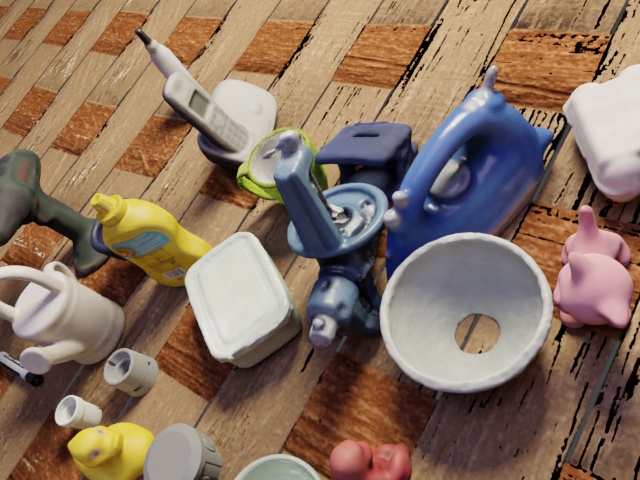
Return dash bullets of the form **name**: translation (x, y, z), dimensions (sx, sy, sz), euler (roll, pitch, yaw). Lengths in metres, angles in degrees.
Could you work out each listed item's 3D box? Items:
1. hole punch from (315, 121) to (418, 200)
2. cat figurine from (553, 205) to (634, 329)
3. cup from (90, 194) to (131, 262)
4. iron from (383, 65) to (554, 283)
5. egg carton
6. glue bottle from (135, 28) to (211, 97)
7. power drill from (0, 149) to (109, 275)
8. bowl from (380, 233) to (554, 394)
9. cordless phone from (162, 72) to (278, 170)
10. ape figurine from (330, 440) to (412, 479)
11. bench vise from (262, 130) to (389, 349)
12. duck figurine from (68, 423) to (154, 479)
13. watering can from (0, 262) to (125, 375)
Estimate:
- **hole punch**: translation (0.060, -0.115, 0.741), dimensions (0.108, 0.091, 0.101), euler (6, 64, 32)
- **cat figurine**: translation (0.249, 0.030, 0.524), dimensions (0.067, 0.118, 0.128), euler (-5, 59, 27)
- **cup**: translation (-0.284, -0.011, 0.869), dimensions (0.091, 0.095, 0.117), euler (-35, 50, 7)
- **iron**: translation (0.137, -0.060, 0.628), dimensions (0.118, 0.142, 0.258), euler (34, 81, 40)
- **egg carton**: translation (0.327, -0.113, 0.601), dimensions (0.107, 0.070, 0.150), euler (-19, 53, 18)
- **glue bottle**: translation (-0.255, -0.296, 0.980), dimensions (0.037, 0.174, 0.078), euler (-41, 50, 1)
- **power drill**: translation (-0.426, -0.034, 0.890), dimensions (0.075, 0.209, 0.229), euler (-34, 50, 7)
- **bowl**: translation (0.149, 0.081, 0.577), dimensions (0.167, 0.075, 0.167), euler (-14, 55, 22)
- **cordless phone**: translation (-0.149, -0.202, 0.853), dimensions (0.094, 0.186, 0.147), euler (-6, 58, 27)
- **ape figurine**: translation (0.040, 0.216, 0.542), dimensions (0.077, 0.092, 0.076), euler (16, 70, 36)
- **bench vise**: translation (0.016, -0.002, 0.609), dimensions (0.121, 0.220, 0.207), euler (-22, 53, 16)
- **duck figurine**: translation (-0.266, 0.256, 0.697), dimensions (0.104, 0.086, 0.077), euler (-16, 54, 21)
- **watering can**: translation (-0.369, 0.099, 0.783), dimensions (0.101, 0.195, 0.172), euler (-44, 50, -2)
